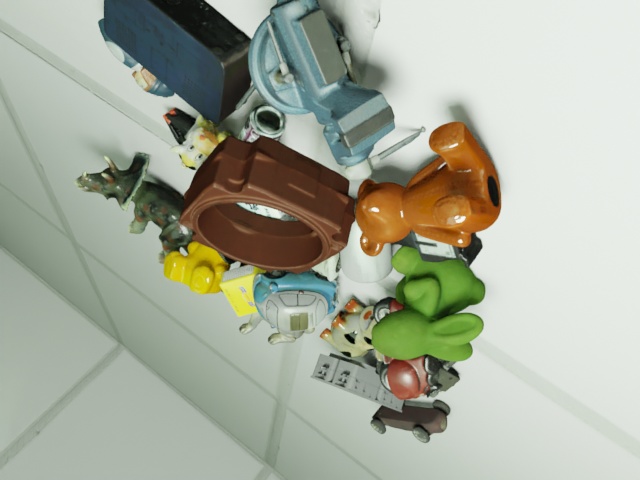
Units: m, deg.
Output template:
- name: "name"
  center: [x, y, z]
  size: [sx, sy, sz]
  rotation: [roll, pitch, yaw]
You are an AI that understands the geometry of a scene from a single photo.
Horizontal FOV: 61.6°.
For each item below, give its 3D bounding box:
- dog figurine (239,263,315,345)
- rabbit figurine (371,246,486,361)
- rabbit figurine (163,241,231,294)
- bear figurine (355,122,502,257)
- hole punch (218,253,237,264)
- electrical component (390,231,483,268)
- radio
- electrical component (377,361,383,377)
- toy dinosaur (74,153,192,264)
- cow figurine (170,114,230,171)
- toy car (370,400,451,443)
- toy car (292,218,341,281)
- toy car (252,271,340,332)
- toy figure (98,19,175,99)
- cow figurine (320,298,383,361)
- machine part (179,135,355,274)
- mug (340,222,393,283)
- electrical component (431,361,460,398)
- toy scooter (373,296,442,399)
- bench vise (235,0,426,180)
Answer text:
- name: "dog figurine"
  center: [-0.086, 0.111, 1.120]
  size: [0.172, 0.121, 0.190]
  rotation: [7, 126, -4]
- name: "rabbit figurine"
  center: [0.149, 0.109, 0.762]
  size: [0.159, 0.170, 0.121]
  rotation: [29, 147, 23]
- name: "rabbit figurine"
  center: [-0.214, 0.019, 1.103]
  size: [0.122, 0.173, 0.162]
  rotation: [17, -175, 38]
- name: "bear figurine"
  center: [0.107, -0.049, 0.641]
  size: [0.196, 0.120, 0.132]
  rotation: [-7, 165, 36]
- name: "hole punch"
  center: [-0.147, -0.030, 1.020]
  size: [0.116, 0.092, 0.142]
  rotation: [-24, 101, 38]
- name: "electrical component"
  center: [0.153, -0.008, 0.731]
  size: [0.119, 0.048, 0.074]
  rotation: [7, 134, 45]
- name: "radio"
  center: [-0.203, -0.286, 0.769]
  size: [0.230, 0.073, 0.131]
  rotation: [39, 148, 3]
- name: "electrical component"
  center: [0.155, 0.239, 0.996]
  size: [0.078, 0.102, 0.045]
  rotation: [120, 140, -77]
- name: "toy dinosaur"
  center: [-0.329, -0.044, 1.181]
  size: [0.405, 0.131, 0.192]
  rotation: [37, 150, -2]
- name: "cow figurine"
  center: [-0.191, -0.143, 0.839]
  size: [0.068, 0.098, 0.167]
  rotation: [46, -171, -12]
- name: "toy car"
  center: [0.188, 0.376, 1.130]
  size: [0.053, 0.089, 0.202]
  rotation: [54, 146, -11]
- name: "toy car"
  center: [-0.002, -0.003, 0.892]
  size: [0.074, 0.056, 0.201]
  rotation: [27, 153, 24]
- name: "toy car"
  center: [-0.044, 0.118, 0.971]
  size: [0.162, 0.103, 0.109]
  rotation: [2, 126, -2]
- name: "toy figure"
  center: [-0.298, -0.296, 0.882]
  size: [0.154, 0.058, 0.064]
  rotation: [58, -175, -27]
- name: "cow figurine"
  center: [0.084, 0.174, 1.002]
  size: [0.127, 0.085, 0.195]
  rotation: [39, 153, 2]
- name: "machine part"
  center: [-0.071, -0.036, 0.720]
  size: [0.201, 0.087, 0.201]
  rotation: [25, 151, -24]
- name: "mug"
  center: [0.066, -0.007, 0.817]
  size: [0.110, 0.081, 0.107]
  rotation: [-115, 15, -51]
- name: "electrical component"
  center: [0.219, 0.245, 0.963]
  size: [0.063, 0.021, 0.094]
  rotation: [31, 113, -26]
- name: "toy scooter"
  center: [0.156, 0.182, 0.862]
  size: [0.135, 0.075, 0.183]
  rotation: [4, 110, 44]
- name: "bench vise"
  center: [-0.011, -0.181, 0.645]
  size: [0.223, 0.129, 0.241]
  rotation: [50, 170, -31]
